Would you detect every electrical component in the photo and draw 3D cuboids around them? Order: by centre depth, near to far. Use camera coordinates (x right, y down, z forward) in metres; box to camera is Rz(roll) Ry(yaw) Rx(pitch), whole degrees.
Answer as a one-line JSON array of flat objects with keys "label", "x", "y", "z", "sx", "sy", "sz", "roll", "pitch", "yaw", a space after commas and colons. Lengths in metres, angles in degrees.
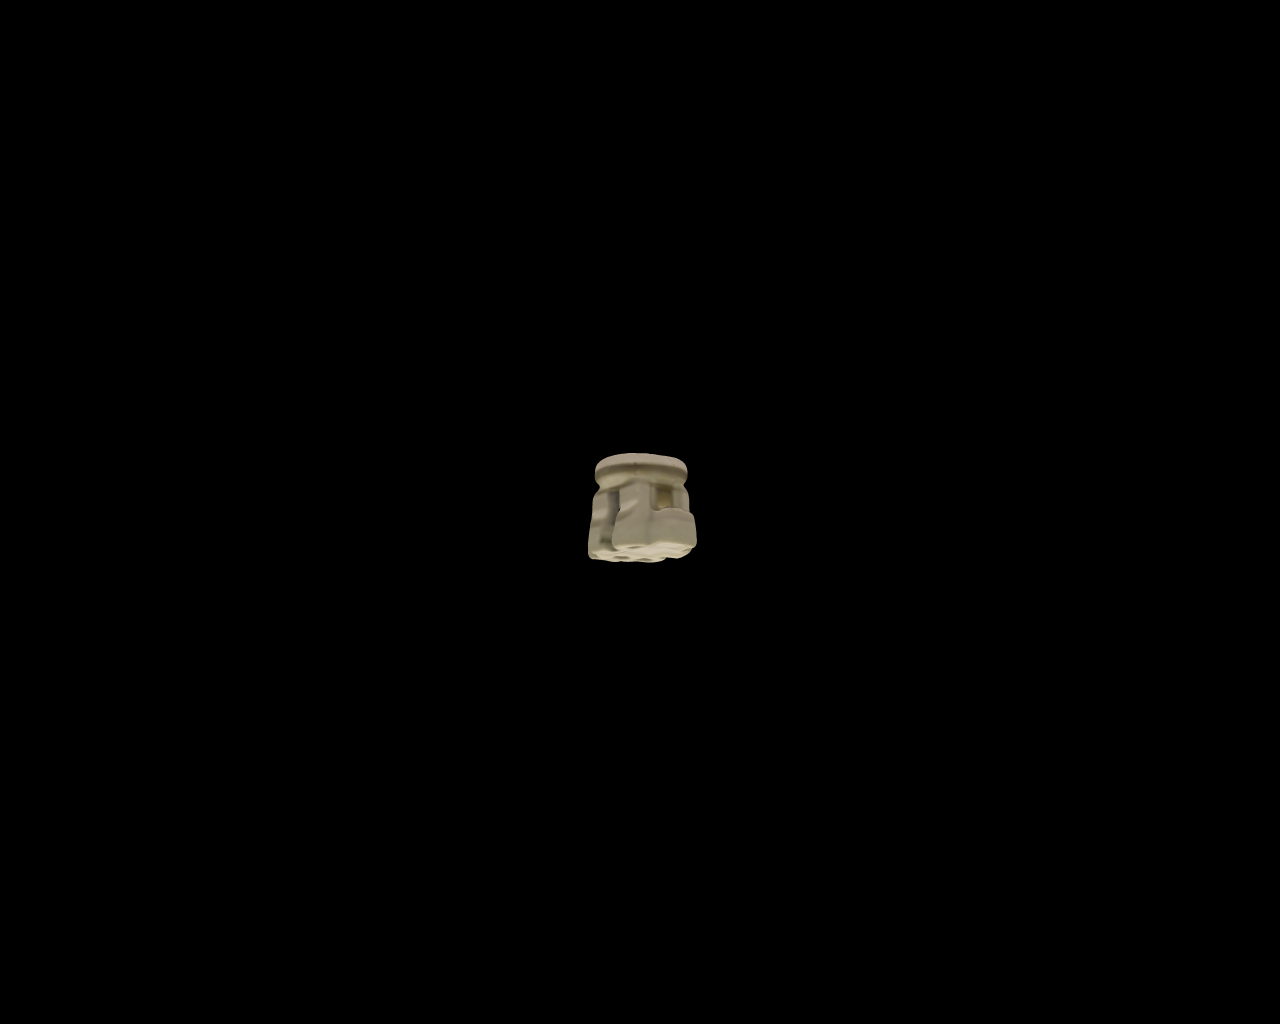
[{"label": "electrical component", "x": 0.001, "y": -0.003, "z": 0.650, "sx": 0.058, "sy": 0.057, "sz": 0.078, "roll": 11, "pitch": -17, "yaw": -38}]
